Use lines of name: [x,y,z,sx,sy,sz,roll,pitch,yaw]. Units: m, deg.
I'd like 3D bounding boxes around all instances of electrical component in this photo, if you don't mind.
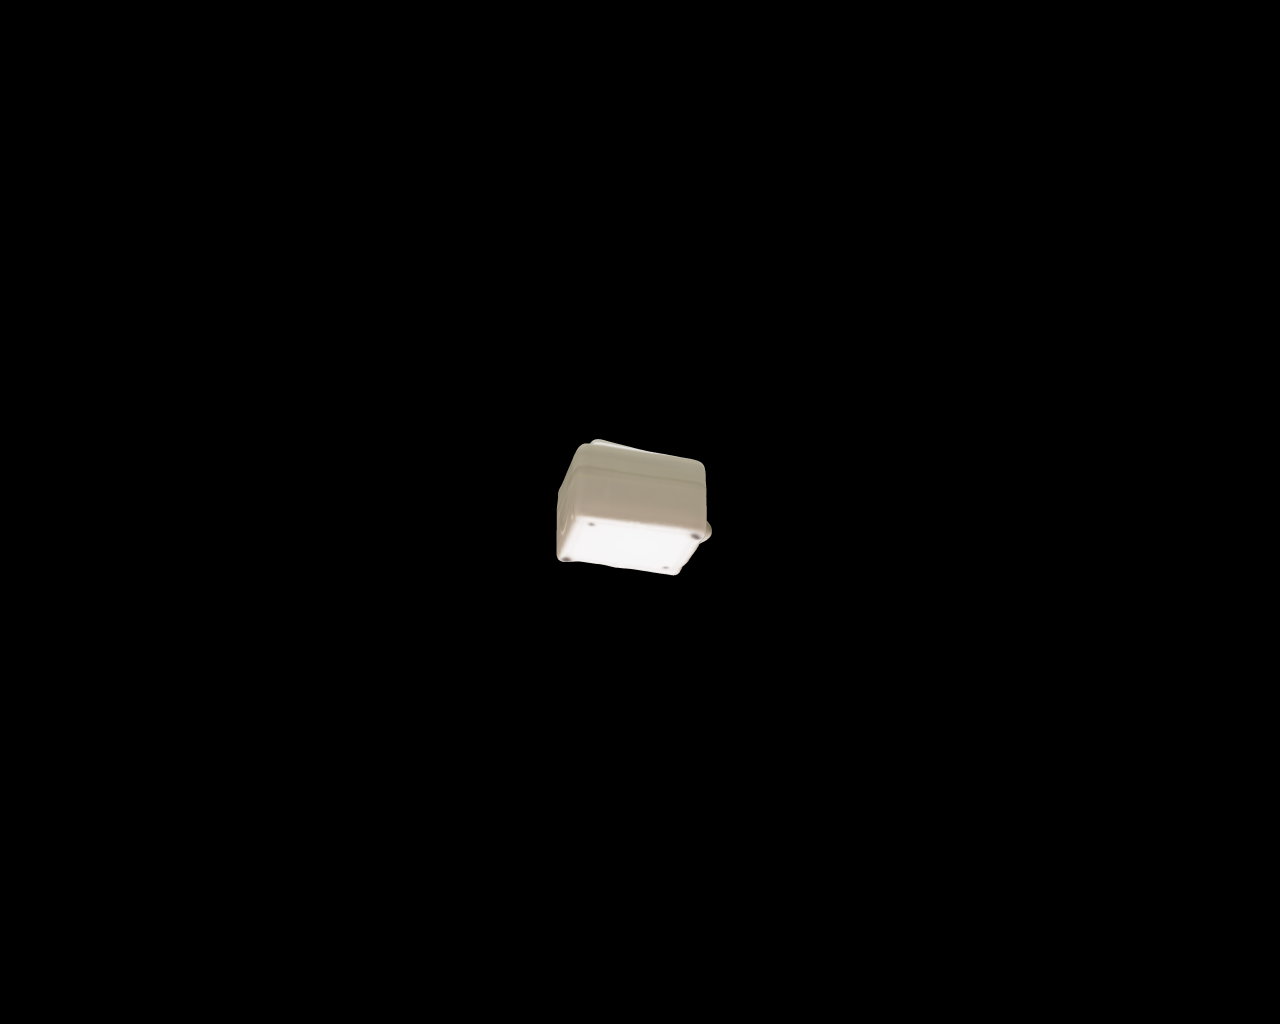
electrical component: [0.001,-0.003,0.650,0.096,0.061,0.061,8,-32,-14]
